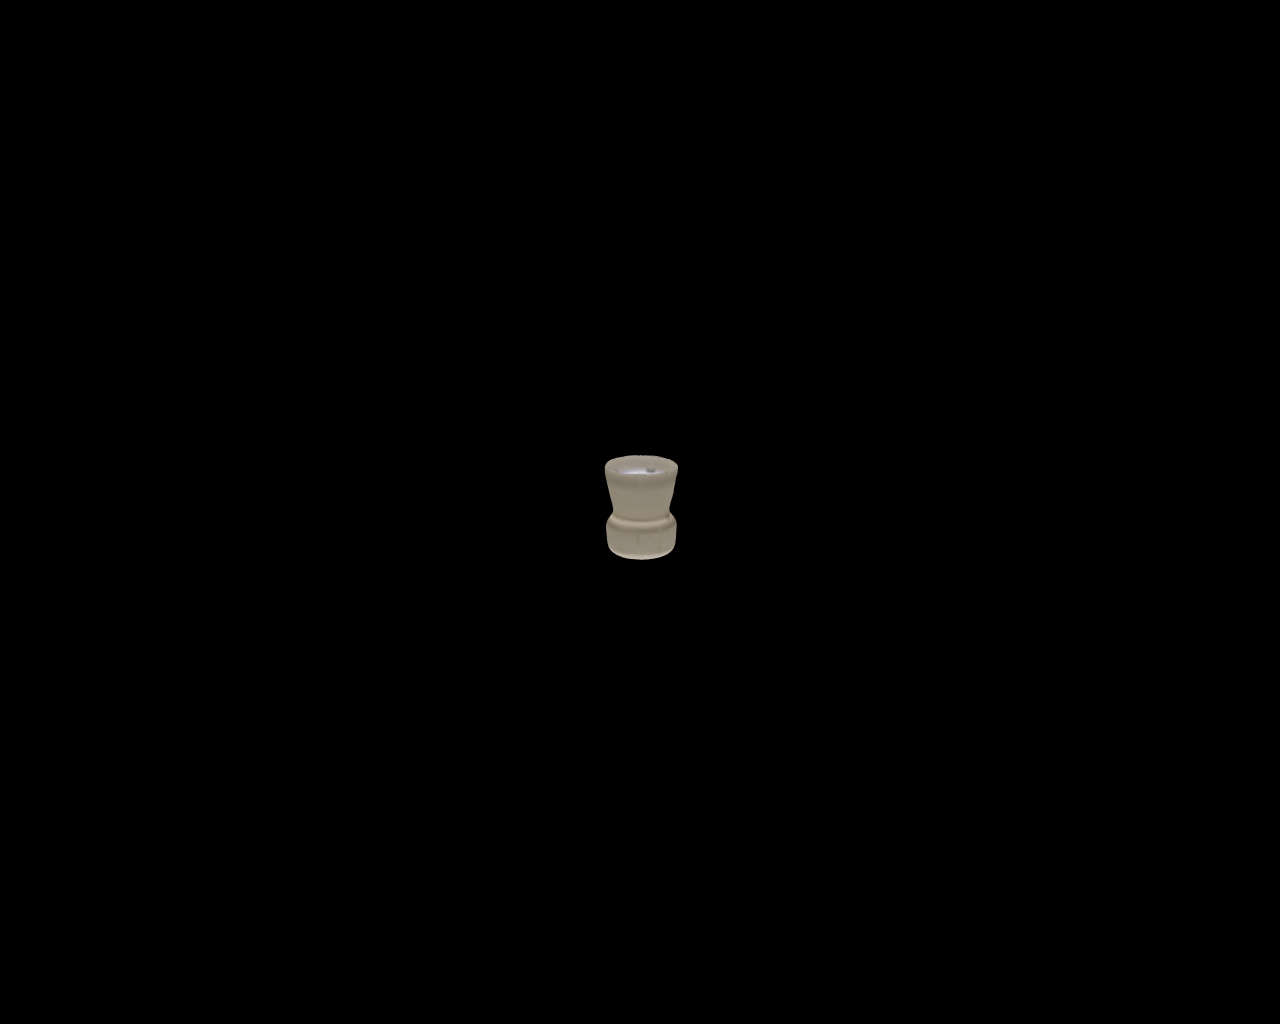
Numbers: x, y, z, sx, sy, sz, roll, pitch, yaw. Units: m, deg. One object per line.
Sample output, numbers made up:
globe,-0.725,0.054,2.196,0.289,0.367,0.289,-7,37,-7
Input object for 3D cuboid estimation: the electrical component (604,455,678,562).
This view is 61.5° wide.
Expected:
electrical component,0.001,-0.003,0.650,0.045,0.055,0.045,0,18,0
